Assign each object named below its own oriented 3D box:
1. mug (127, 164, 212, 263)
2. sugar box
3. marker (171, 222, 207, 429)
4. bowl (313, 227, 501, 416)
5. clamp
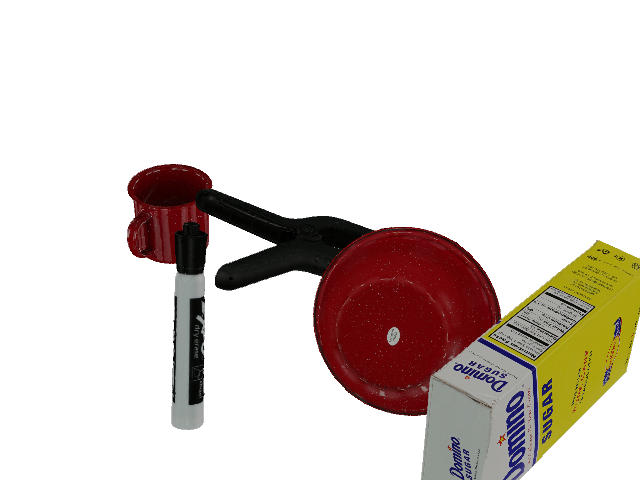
[{"bbox_3d":[-0.173,-0.022,1.190,0.093,0.081,0.117,19,39,23],"label":"mug"},{"bbox_3d":[0.130,0.079,0.631,0.048,0.093,0.175,25,42,31],"label":"sugar box"},{"bbox_3d":[-0.076,0.049,0.615,0.020,0.121,0.020,3,12,-1],"label":"marker"},{"bbox_3d":[0.064,0.072,0.871,0.162,0.162,0.055,0,7,17],"label":"bowl"},{"bbox_3d":[-0.020,0.009,1.052,0.209,0.036,0.164,9,30,-12],"label":"clamp"}]
